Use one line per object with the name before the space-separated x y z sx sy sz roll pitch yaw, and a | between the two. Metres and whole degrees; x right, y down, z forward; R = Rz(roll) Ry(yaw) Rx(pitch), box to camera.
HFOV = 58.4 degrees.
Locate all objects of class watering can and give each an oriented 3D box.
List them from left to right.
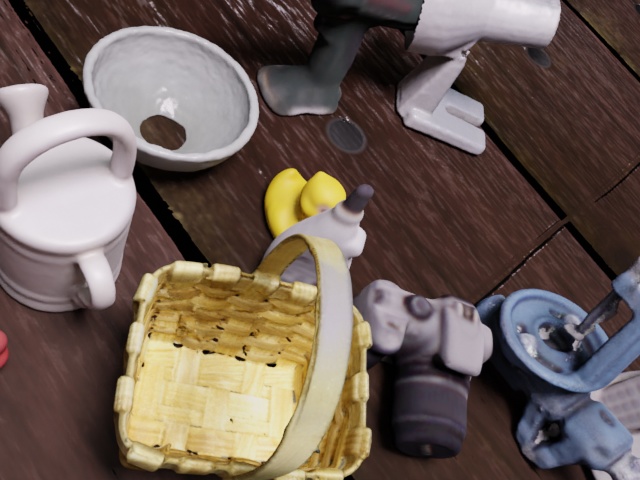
watering can | -0.193 -0.034 0.419 0.173 0.193 0.101 42 52 2

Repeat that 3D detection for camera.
camera | 0.093 0.120 0.531 0.143 0.100 0.137 21 54 -14

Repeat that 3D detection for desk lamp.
desk lamp | 0.176 -0.238 0.718 0.204 0.213 0.118 19 55 -16

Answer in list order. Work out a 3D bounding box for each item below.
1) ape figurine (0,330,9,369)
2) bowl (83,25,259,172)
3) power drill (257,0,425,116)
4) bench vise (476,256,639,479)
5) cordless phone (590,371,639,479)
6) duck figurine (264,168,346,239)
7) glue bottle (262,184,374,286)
ape figurine | -0.252 0.079 0.386 0.078 0.092 0.076 -21 72 -35
bowl | -0.150 -0.128 0.574 0.168 0.074 0.167 13 57 -20
power drill | 0.008 -0.232 0.631 0.230 0.208 0.075 -11 67 -32
bench vise | 0.263 0.116 0.544 0.122 0.219 0.207 -33 80 -37
cordless phone | 0.354 0.193 0.566 0.094 0.184 0.147 -2 63 -28
duck figurine | -0.007 -0.036 0.583 0.078 0.086 0.104 -20 72 -34
glue bottle | 0.005 0.002 0.511 0.078 0.173 0.037 25 53 -11
